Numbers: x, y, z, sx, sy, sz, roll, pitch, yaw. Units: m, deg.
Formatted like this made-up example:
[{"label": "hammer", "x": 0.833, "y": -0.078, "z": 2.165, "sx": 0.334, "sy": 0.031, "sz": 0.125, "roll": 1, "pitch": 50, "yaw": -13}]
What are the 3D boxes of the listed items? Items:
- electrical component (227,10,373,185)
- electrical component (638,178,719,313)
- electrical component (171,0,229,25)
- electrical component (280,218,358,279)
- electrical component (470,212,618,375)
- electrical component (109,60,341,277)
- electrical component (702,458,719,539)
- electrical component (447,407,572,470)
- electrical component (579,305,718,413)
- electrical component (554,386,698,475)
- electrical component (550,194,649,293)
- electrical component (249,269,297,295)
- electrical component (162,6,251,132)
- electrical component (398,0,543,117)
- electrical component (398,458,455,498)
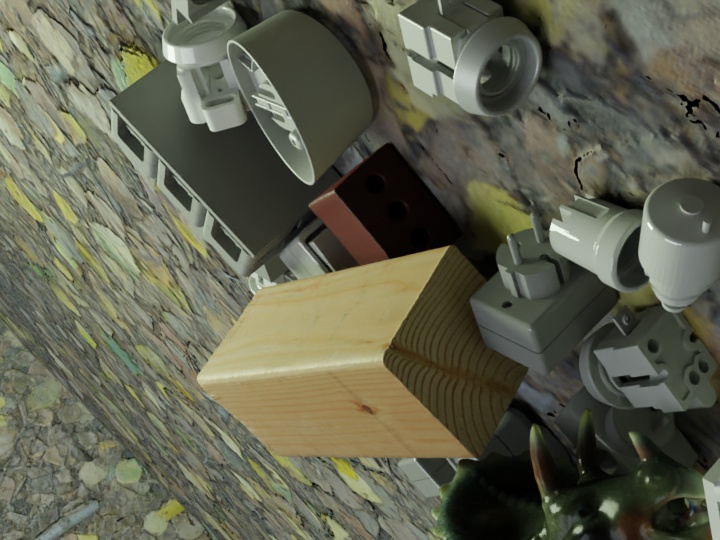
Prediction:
[{"label": "electrical component", "x": -0.041, "y": -0.107, "z": 0.661, "sx": 0.099, "sy": 0.064, "sz": 0.099, "roll": 40, "pitch": 157, "yaw": 21}, {"label": "electrical component", "x": 0.149, "y": -0.007, "z": 0.496, "sx": 0.040, "sy": 0.040, "sz": 0.078, "roll": 36, "pitch": 155, "yaw": 30}, {"label": "electrical component", "x": -0.109, "y": -0.197, "z": 0.669, "sx": 0.064, "sy": 0.042, "sz": 0.081, "roll": 45, "pitch": 158, "yaw": 13}, {"label": "electrical component", "x": 0.000, "y": 0.000, "z": 0.767, "sx": 0.096, "sy": 0.062, "sz": 0.061, "roll": 49, "pitch": 159, "yaw": -2}, {"label": "electrical component", "x": 0.096, "y": 0.003, "z": 0.582, "sx": 0.047, "sy": 0.066, "sz": 0.076, "roll": 26, "pitch": 150, "yaw": 44}, {"label": "electrical component", "x": -0.099, "y": -0.081, "z": 0.781, "sx": 0.150, "sy": 0.089, "sz": 0.061, "roll": 47, "pitch": 159, "yaw": 5}, {"label": "electrical component", "x": 0.224, "y": 0.128, "z": 0.515, "sx": 0.062, "sy": 0.089, "sz": 0.150, "roll": 27, "pitch": 150, "yaw": 43}, {"label": "electrical component", "x": 0.117, "y": 0.150, "z": 0.800, "sx": 0.095, "sy": 0.059, "sz": 0.054, "roll": 53, "pitch": 158, "yaw": -10}, {"label": "electrical component", "x": 0.152, "y": 0.050, "z": 0.582, "sx": 0.066, "sy": 0.048, "sz": 0.055, "roll": 52, "pitch": 151, "yaw": -10}, {"label": "electrical component", "x": 0.163, "y": 0.095, "z": 0.640, "sx": 0.077, "sy": 0.043, "sz": 0.079, "roll": 42, "pitch": 158, "yaw": 16}, {"label": "electrical component", "x": 0.123, "y": -0.015, "z": 0.536, "sx": 0.046, "sy": 0.040, "sz": 0.040, "roll": 32, "pitch": 154, "yaw": 47}, {"label": "electrical component", "x": -0.074, "y": -0.002, "z": 0.931, "sx": 0.066, "sy": 0.048, "sz": 0.055, "roll": 34, "pitch": 147, "yaw": 32}, {"label": "electrical component", "x": -0.098, "y": -0.138, "z": 0.717, "sx": 0.078, "sy": 0.058, "sz": 0.057, "roll": -101, "pitch": -5, "yaw": -49}, {"label": "electrical component", "x": 0.053, "y": -0.103, "z": 0.513, "sx": 0.055, "sy": 0.048, "sz": 0.066, "roll": 41, "pitch": 159, "yaw": 40}, {"label": "electrical component", "x": 0.084, "y": 0.163, "z": 0.877, "sx": 0.076, "sy": 0.066, "sz": 0.047, "roll": 48, "pitch": 159, "yaw": 1}]
